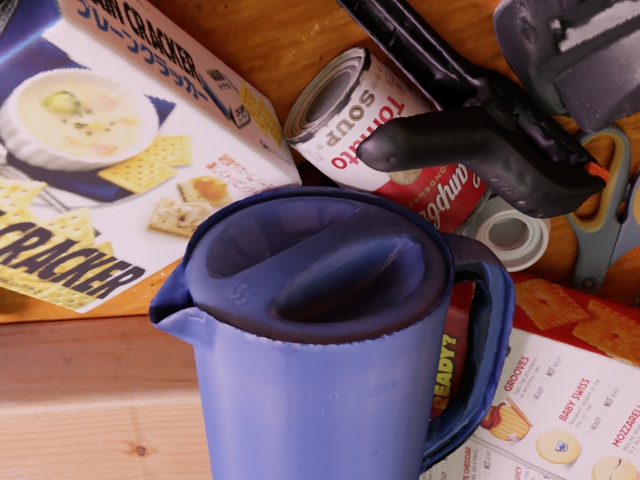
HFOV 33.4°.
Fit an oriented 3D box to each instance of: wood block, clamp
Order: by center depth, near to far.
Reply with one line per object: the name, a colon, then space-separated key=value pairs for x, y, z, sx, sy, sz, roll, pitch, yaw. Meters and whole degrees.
clamp: x=0.076 y=-0.073 z=0.559 sx=0.209 sy=0.164 sz=0.036 roll=20 pitch=131 yaw=-40
wood block: x=-0.158 y=0.111 z=0.672 sx=0.206 sy=0.090 sz=0.091 roll=-3 pitch=121 yaw=1

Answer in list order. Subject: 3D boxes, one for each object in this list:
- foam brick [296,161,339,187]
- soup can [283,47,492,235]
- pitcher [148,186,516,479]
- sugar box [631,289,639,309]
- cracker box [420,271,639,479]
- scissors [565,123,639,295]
foam brick: x=-0.004 y=0.001 z=0.629 sx=0.053 sy=0.051 sz=0.078 roll=-23 pitch=120 yaw=13
soup can: x=0.038 y=-0.050 z=0.589 sx=0.102 sy=0.068 sz=0.069 roll=39 pitch=113 yaw=-22
pitcher: x=0.009 y=0.101 z=0.583 sx=0.149 sy=0.144 sz=0.243 roll=17 pitch=128 yaw=22
sugar box: x=0.231 y=0.106 z=0.705 sx=0.093 sy=0.048 sz=0.176 roll=12 pitch=118 yaw=-7
cracker box: x=0.131 y=0.110 z=0.659 sx=0.214 sy=0.072 sz=0.164 roll=17 pitch=121 yaw=9
scissors: x=0.186 y=0.017 z=0.664 sx=0.096 sy=0.016 sz=0.202 roll=-5 pitch=122 yaw=2
